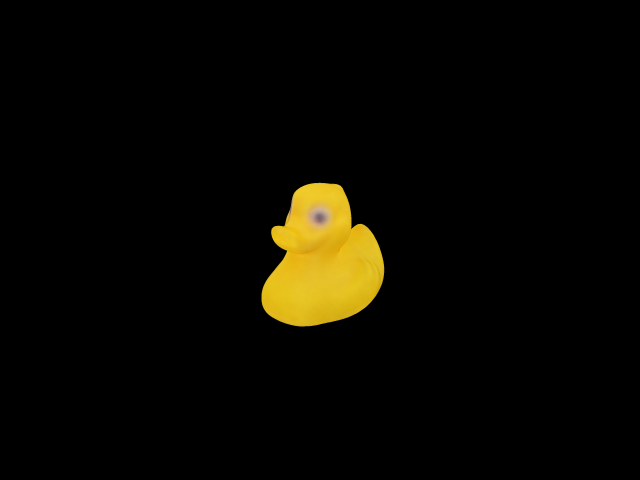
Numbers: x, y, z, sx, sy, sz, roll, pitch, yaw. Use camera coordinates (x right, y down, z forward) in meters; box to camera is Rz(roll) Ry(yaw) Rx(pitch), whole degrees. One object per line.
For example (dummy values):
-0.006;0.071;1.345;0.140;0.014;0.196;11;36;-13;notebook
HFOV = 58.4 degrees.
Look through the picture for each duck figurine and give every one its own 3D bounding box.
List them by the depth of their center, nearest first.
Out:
0.004;0.001;0.400;0.077;0.086;0.105;17;28;37;duck figurine
